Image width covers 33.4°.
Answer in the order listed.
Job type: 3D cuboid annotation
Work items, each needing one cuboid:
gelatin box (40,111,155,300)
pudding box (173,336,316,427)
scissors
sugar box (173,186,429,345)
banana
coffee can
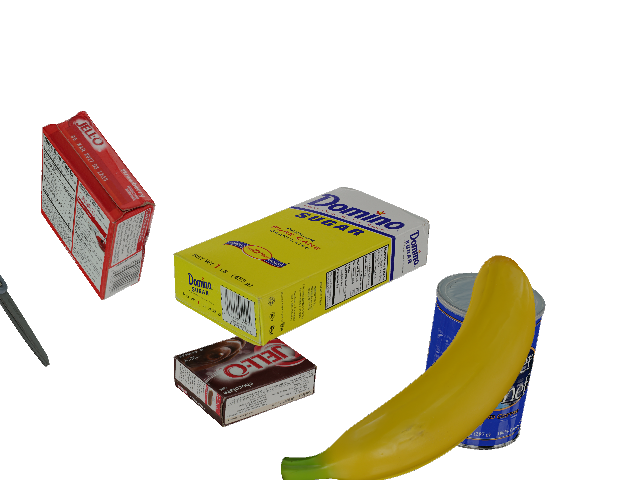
[{"bbox_3d":[-0.130,-0.019,0.617,0.030,0.073,0.089,-28,-21,-30],"label":"gelatin box"},{"bbox_3d":[-0.074,0.132,1.047,0.113,0.039,0.090,-17,31,-35],"label":"pudding box"},{"bbox_3d":[-0.328,0.029,1.087,0.016,0.201,0.096,-26,26,23],"label":"scissors"},{"bbox_3d":[-0.011,0.013,0.785,0.093,0.048,0.175,25,38,38],"label":"sugar box"},{"bbox_3d":[0.065,0.063,0.540,0.070,0.037,0.197,21,42,35],"label":"banana"},{"bbox_3d":[0.154,0.115,1.034,0.103,0.140,0.103,5,22,-2],"label":"coffee can"}]
